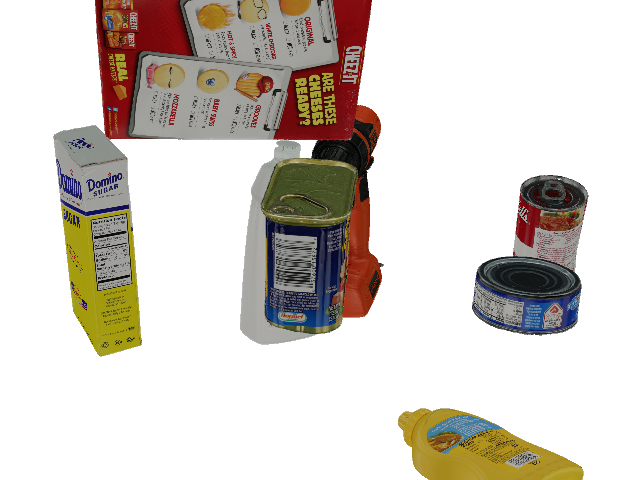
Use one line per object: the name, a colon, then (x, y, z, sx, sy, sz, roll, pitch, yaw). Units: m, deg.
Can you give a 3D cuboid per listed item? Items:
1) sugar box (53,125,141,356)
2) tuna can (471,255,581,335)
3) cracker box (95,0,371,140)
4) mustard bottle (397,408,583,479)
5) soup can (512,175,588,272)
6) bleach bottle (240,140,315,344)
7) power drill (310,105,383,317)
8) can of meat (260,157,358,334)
sugar box: (-0.191, 0.000, 0.912, 0.048, 0.176, 0.093, -15, 28, -23)
tuna can: (0.167, 0.043, 0.866, 0.086, 0.034, 0.086, 2, 21, -1)
cracker box: (-0.074, -0.163, 0.878, 0.213, 0.072, 0.164, -1, -42, -8)
mustard bottle: (0.143, 0.204, 1.003, 0.096, 0.058, 0.192, -16, 25, -36)
soup can: (0.236, -0.007, 1.104, 0.068, 0.102, 0.068, 0, 34, 0)
bleach bottle: (-0.043, 0.000, 1.324, 0.102, 0.251, 0.068, -8, 24, -34)
power drill: (0.025, -0.024, 1.031, 0.057, 0.188, 0.184, 5, 23, 12)
can of meat: (-0.007, 0.002, 0.710, 0.057, 0.084, 0.102, 4, 25, 4)
